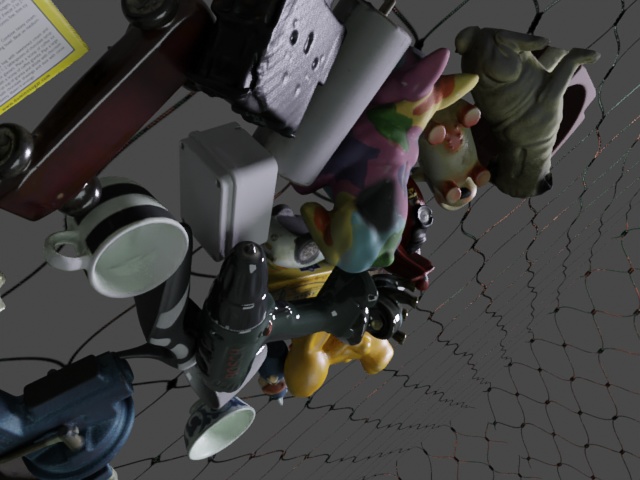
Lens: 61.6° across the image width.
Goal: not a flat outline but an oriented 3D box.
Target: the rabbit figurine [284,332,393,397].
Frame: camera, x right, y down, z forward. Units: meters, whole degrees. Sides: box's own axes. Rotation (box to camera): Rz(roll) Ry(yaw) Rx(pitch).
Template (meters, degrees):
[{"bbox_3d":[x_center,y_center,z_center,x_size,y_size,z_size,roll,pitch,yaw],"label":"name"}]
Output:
[{"bbox_3d":[0.013,0.168,0.839,0.173,0.122,0.162,-37,126,-25],"label":"rabbit figurine"}]

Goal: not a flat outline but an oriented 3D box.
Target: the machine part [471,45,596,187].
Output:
[{"bbox_3d":[0.309,-0.180,0.817,0.201,0.087,0.201,-52,150,19],"label":"machine part"}]

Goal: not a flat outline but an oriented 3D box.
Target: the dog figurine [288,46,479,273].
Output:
[{"bbox_3d":[0.074,-0.091,0.561,0.219,0.192,0.108,-41,149,29],"label":"dog figurine"}]

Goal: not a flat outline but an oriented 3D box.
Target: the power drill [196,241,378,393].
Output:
[{"bbox_3d":[-0.035,0.075,0.593,0.207,0.086,0.232,-16,145,-42],"label":"power drill"}]

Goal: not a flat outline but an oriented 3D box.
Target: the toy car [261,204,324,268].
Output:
[{"bbox_3d":[-0.001,-0.002,0.681,0.201,0.074,0.056,1,126,-51],"label":"toy car"}]

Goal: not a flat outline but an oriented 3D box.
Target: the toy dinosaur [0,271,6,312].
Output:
[{"bbox_3d":[-0.329,0.109,0.391,0.192,0.131,0.404,-17,148,-39],"label":"toy dinosaur"}]

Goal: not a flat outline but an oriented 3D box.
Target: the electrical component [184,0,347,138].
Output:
[{"bbox_3d":[-0.032,-0.157,0.412,0.134,0.058,0.115,-66,163,4],"label":"electrical component"}]

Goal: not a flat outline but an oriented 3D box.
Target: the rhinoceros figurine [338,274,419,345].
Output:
[{"bbox_3d":[0.081,0.094,0.773,0.190,0.112,0.073,-38,147,-67],"label":"rhinoceros figurine"}]

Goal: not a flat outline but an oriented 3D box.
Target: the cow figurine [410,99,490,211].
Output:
[{"bbox_3d":[0.160,-0.111,0.705,0.085,0.127,0.194,-29,135,2],"label":"cow figurine"}]

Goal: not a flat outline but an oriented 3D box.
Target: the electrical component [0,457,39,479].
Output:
[{"bbox_3d":[-0.362,0.288,0.633,0.045,0.078,0.102,-67,157,-6],"label":"electrical component"}]

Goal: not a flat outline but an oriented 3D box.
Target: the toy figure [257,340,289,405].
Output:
[{"bbox_3d":[-0.077,0.218,0.895,0.064,0.058,0.154,-52,158,-39],"label":"toy figure"}]

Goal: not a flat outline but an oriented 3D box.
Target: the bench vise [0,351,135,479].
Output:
[{"bbox_3d":[-0.290,0.222,0.571,0.224,0.129,0.240,-35,141,-24],"label":"bench vise"}]

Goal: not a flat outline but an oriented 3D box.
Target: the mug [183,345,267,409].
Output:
[{"bbox_3d":[-0.127,0.164,0.752,0.107,0.081,0.109,-34,145,-37],"label":"mug"}]

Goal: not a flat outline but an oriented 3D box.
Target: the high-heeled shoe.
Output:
[{"bbox_3d":[-0.137,0.069,0.593,0.145,0.086,0.248,-4,143,-41],"label":"high-heeled shoe"}]

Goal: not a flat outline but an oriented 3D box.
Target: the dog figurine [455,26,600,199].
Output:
[{"bbox_3d":[0.225,-0.152,0.664,0.121,0.172,0.190,-66,172,-70],"label":"dog figurine"}]

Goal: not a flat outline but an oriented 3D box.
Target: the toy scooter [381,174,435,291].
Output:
[{"bbox_3d":[0.115,-0.003,0.761,0.075,0.135,0.183,-24,145,-28],"label":"toy scooter"}]

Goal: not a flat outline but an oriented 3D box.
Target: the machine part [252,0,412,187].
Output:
[{"bbox_3d":[0.007,-0.138,0.507,0.079,0.079,0.243,8,122,-55],"label":"machine part"}]

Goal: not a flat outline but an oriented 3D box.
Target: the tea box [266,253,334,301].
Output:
[{"bbox_3d":[-0.044,0.058,0.715,0.169,0.068,0.098,-11,138,-46],"label":"tea box"}]

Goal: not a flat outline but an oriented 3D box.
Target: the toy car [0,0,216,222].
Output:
[{"bbox_3d":[-0.154,-0.098,0.385,0.202,0.053,0.089,-46,162,-2],"label":"toy car"}]
